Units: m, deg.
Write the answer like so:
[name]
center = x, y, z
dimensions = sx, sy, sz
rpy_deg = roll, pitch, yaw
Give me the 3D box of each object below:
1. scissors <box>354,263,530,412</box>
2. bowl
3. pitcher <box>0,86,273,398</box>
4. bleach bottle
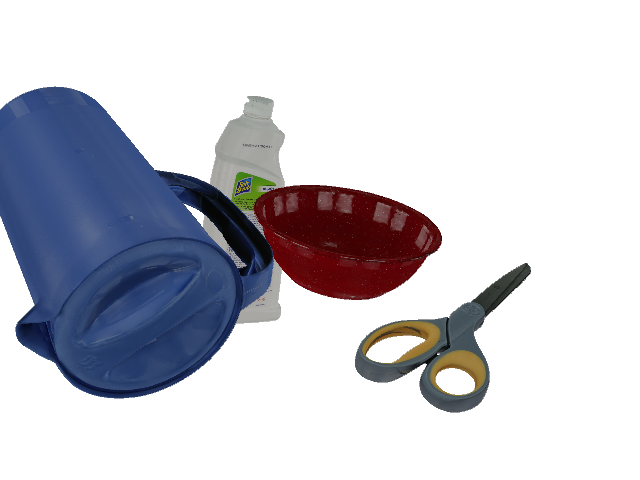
[scissors]
center = 0.113, 0.066, 0.741
dimensions = 0.201, 0.016, 0.096
rpy_deg = -17, 41, -36
[bowl]
center = 0.020, 0.006, 0.908
dimensions = 0.162, 0.055, 0.162
rpy_deg = 8, 22, -3
[pitcher]
center = -0.154, -0.013, 0.778
dimensions = 0.149, 0.145, 0.243
rpy_deg = 37, 10, -46
[bleach bottle]
center = -0.078, -0.034, 1.189
dimensions = 0.102, 0.251, 0.068
rpy_deg = -1, 19, -32
